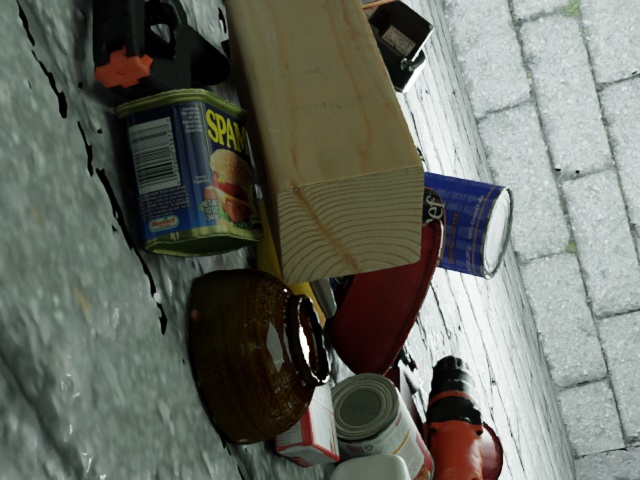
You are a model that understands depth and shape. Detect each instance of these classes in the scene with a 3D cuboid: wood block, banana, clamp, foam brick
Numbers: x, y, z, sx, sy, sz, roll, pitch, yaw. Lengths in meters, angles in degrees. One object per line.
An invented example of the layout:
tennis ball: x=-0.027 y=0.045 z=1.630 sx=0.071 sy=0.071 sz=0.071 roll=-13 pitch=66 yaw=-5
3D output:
wood block: x=-0.002 y=-0.083 z=0.702 sx=0.091 sy=0.090 sz=0.206 roll=88 pitch=-10 yaw=-50
banana: x=-0.020 y=-0.006 z=0.793 sx=0.037 sy=0.070 sz=0.197 roll=27 pitch=45 yaw=-26
clamp: x=0.071 y=0.123 z=1.067 sx=0.171 sy=0.039 sz=0.120 roll=49 pitch=29 yaw=-54
foam brick: x=0.059 y=0.163 z=0.963 sx=0.053 sy=0.051 sz=0.078 roll=-83 pitch=155 yaw=-57
clamp: x=-0.106 y=-0.149 z=0.654 sx=0.210 sy=0.036 sz=0.164 roll=-79 pitch=151 yaw=-66

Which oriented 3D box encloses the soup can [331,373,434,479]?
soup can: x=0.048 y=0.166 z=0.881 sx=0.068 sy=0.068 sz=0.102 roll=-89 pitch=159 yaw=-46

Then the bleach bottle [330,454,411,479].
bleach bottle: x=0.068 y=0.295 z=0.850 sx=0.102 sy=0.068 sz=0.251 roll=-77 pitch=152 yaw=-59

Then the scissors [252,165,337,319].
scissors: x=-0.002 y=-0.026 z=0.750 sx=0.202 sy=0.096 sz=0.016 roll=54 pitch=-36 yaw=35

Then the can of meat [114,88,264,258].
can of meat: x=-0.074 y=-0.036 z=0.632 sx=0.102 sy=0.057 sz=0.084 roll=13 pitch=66 yaw=-74

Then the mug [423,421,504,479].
mug: x=0.138 y=0.242 z=1.144 sx=0.117 sy=0.093 sz=0.081 roll=-66 pitch=154 yaw=-3

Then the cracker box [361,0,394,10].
cracker box: x=0.053 y=-0.319 z=1.065 sx=0.072 sy=0.214 sz=0.164 roll=-44 pitch=118 yaw=-73

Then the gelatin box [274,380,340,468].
gelatin box: x=-0.013 y=0.120 z=0.763 sx=0.089 sy=0.030 sz=0.073 roll=54 pitch=25 yaw=-67

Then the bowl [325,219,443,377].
bowl: x=0.047 y=0.046 z=0.925 sx=0.162 sy=0.055 sz=0.162 roll=-158 pitch=-89 yaw=-85

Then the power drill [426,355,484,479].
power drill: x=0.123 y=0.228 z=1.024 sx=0.184 sy=0.057 sz=0.188 roll=-78 pitch=169 yaw=-57

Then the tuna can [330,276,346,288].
tuna can: x=-0.006 y=0.001 z=0.901 sx=0.086 sy=0.034 sz=0.086 roll=-14 pitch=90 yaw=-76

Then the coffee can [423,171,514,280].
coffee can: x=0.127 y=-0.021 z=1.154 sx=0.102 sy=0.140 sz=0.103 roll=-42 pitch=139 yaw=-53
